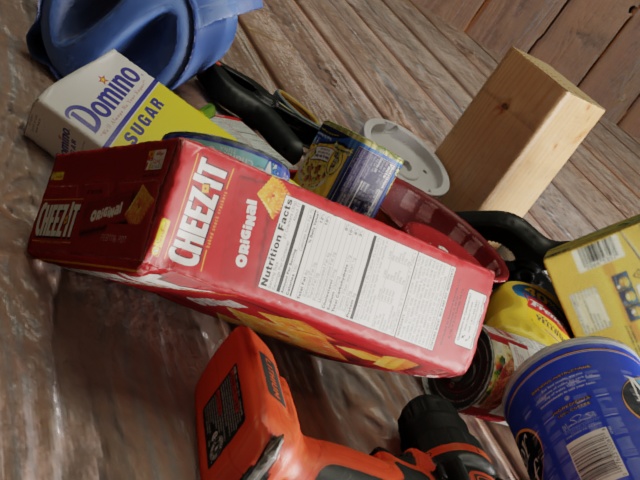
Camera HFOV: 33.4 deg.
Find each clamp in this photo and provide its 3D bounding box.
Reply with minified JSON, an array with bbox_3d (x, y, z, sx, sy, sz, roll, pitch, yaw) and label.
[{"bbox_3d":[0.210,0.033,1.054,0.210,0.165,0.036,19,45,17],"label":"clamp"},{"bbox_3d":[-0.059,-0.127,1.069,0.171,0.039,0.120,33,12,8],"label":"clamp"}]

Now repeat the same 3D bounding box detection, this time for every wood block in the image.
[{"bbox_3d":[0.189,-0.087,1.127,0.090,0.206,0.091,10,32,-51],"label":"wood block"}]

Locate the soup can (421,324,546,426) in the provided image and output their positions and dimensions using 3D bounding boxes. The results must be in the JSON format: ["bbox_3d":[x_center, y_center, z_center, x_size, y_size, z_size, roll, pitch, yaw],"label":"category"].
[{"bbox_3d":[0.133,0.102,0.791,0.102,0.069,0.068,20,24,-38],"label":"soup can"}]

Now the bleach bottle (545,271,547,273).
[{"bbox_3d":[0.320,0.097,1.130,0.250,0.068,0.102,28,18,-13],"label":"bleach bottle"}]

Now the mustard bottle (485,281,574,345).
[{"bbox_3d":[0.186,0.084,0.938,0.096,0.058,0.191,41,18,-1],"label":"mustard bottle"}]

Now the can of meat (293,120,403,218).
[{"bbox_3d":[0.018,-0.049,0.901,0.057,0.084,0.102,25,6,-26],"label":"can of meat"}]

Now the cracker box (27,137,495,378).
[{"bbox_3d":[-0.036,0.015,0.609,0.213,0.072,0.164,22,-12,-32],"label":"cracker box"}]

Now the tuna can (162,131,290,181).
[{"bbox_3d":[-0.063,-0.038,0.670,0.086,0.034,0.086,14,-10,2],"label":"tuna can"}]

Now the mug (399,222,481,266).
[{"bbox_3d":[0.084,0.043,0.830,0.117,0.082,0.093,15,27,-44],"label":"mug"}]

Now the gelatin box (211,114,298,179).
[{"bbox_3d":[-0.071,-0.075,0.936,0.089,0.030,0.073,43,20,22],"label":"gelatin box"}]

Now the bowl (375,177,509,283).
[{"bbox_3d":[0.091,0.006,0.972,0.162,0.055,0.162,30,19,-12],"label":"bowl"}]

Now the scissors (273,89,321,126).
[{"bbox_3d":[0.000,-0.105,1.150,0.096,0.016,0.202,8,32,-50],"label":"scissors"}]

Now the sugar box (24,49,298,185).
[{"bbox_3d":[-0.111,-0.057,0.757,0.176,0.048,0.093,38,43,4],"label":"sugar box"}]

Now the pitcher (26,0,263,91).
[{"bbox_3d":[-0.138,-0.197,0.955,0.149,0.145,0.242,32,16,-1],"label":"pitcher"}]

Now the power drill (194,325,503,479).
[{"bbox_3d":[0.024,0.117,0.588,0.187,0.057,0.184,27,17,-20],"label":"power drill"}]

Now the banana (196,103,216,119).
[{"bbox_3d":[-0.072,-0.049,0.836,0.069,0.037,0.198,-14,51,-28],"label":"banana"}]

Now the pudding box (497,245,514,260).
[{"bbox_3d":[0.206,-0.006,1.219,0.089,0.039,0.114,9,32,-52],"label":"pudding box"}]

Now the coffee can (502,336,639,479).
[{"bbox_3d":[0.187,0.146,0.694,0.102,0.103,0.140,26,28,-25],"label":"coffee can"}]
